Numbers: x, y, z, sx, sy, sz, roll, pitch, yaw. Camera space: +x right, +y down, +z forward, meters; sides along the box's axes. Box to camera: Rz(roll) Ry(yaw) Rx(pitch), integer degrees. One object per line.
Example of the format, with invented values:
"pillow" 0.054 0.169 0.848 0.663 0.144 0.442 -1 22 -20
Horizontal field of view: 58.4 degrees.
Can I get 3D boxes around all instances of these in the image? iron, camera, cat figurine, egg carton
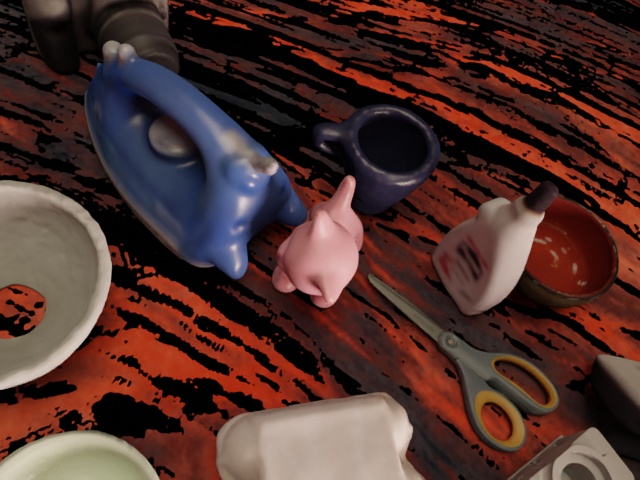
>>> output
"iron" -0.128 -0.094 0.497 0.258 0.141 0.119 41 61 11
"camera" -0.208 -0.216 0.571 0.143 0.101 0.136 -20 67 -22
"cat figurine" 0.004 0.002 0.487 0.067 0.117 0.128 23 59 1
"egg carton" 0.002 0.173 0.419 0.150 0.069 0.107 -6 63 -16

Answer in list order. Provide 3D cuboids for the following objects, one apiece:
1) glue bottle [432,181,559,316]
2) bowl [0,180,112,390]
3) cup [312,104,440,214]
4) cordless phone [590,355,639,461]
"glue bottle" 0.152 0.001 0.488 0.037 0.173 0.078 -22 68 -22
"bowl" -0.241 0.042 0.434 0.167 0.074 0.167 6 60 -10
"cup" 0.044 -0.070 0.549 0.118 0.095 0.091 10 59 -7
"cordless phone" 0.323 0.122 0.452 0.147 0.185 0.094 13 59 -5
